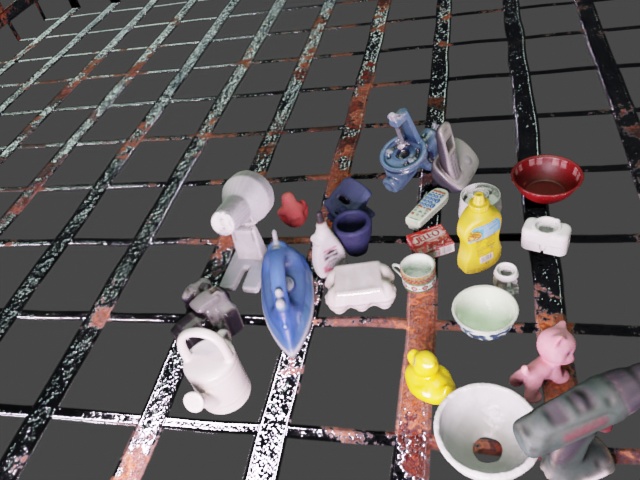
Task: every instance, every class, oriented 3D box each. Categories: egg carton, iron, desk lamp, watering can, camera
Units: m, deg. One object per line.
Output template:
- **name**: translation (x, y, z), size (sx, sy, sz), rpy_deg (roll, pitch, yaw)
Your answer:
- **egg carton**: translation (0.085, 0.101, 1.211), size (0.150, 0.069, 0.107), rpy_deg (-8, 42, 6)
- **iron**: translation (-0.077, 0.102, 1.199), size (0.118, 0.142, 0.258), rpy_deg (-12, 42, 3)
- **desk lamp**: translation (-0.174, -0.023, 1.308), size (0.117, 0.214, 0.203), rpy_deg (1, 44, 17)
- **watering can**: translation (-0.198, 0.234, 1.049), size (0.101, 0.194, 0.172), rpy_deg (-16, 42, -2)
- **camera**: translation (-0.257, 0.159, 1.217), size (0.137, 0.101, 0.142), rpy_deg (-38, 47, -24)

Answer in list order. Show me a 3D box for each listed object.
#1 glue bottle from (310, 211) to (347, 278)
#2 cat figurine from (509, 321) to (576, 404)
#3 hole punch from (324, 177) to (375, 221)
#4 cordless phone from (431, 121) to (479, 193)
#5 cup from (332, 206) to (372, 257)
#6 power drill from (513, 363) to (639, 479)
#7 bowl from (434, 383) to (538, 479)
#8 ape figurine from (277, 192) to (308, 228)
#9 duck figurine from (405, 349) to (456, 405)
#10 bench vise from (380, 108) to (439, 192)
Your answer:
- **glue bottle**: translation (0.012, 0.004, 1.258), size (0.078, 0.173, 0.037), rpy_deg (-31, 44, -18)
- **cat figurine**: translation (0.389, 0.201, 0.983), size (0.128, 0.118, 0.067), rpy_deg (-30, 44, -17)
- **hole punch**: translation (0.070, -0.087, 1.403), size (0.101, 0.091, 0.108), rpy_deg (-33, 45, -20)
- **cordless phone**: translation (0.330, -0.224, 1.411), size (0.093, 0.185, 0.148), rpy_deg (14, 49, 28)
- **cup**: translation (0.074, -0.017, 1.323), size (0.092, 0.095, 0.117), rpy_deg (-21, 42, -7)
- **power drill**: translation (0.392, 0.273, 0.836), size (0.229, 0.209, 0.075), rpy_deg (-20, 42, -6)
- **bowl**: translation (0.268, 0.319, 0.920), size (0.167, 0.075, 0.167), rpy_deg (-8, 42, 7)
- **ape figurine**: translation (-0.071, -0.083, 1.436), size (0.077, 0.092, 0.076), rpy_deg (-11, 42, 3)
- **duck figurine**: translation (0.194, 0.237, 1.021), size (0.078, 0.086, 0.104), rpy_deg (-34, 45, -20)
- **bench vise**: translation (0.222, -0.256, 1.449), size (0.121, 0.220, 0.208), rpy_deg (13, 49, 28)
